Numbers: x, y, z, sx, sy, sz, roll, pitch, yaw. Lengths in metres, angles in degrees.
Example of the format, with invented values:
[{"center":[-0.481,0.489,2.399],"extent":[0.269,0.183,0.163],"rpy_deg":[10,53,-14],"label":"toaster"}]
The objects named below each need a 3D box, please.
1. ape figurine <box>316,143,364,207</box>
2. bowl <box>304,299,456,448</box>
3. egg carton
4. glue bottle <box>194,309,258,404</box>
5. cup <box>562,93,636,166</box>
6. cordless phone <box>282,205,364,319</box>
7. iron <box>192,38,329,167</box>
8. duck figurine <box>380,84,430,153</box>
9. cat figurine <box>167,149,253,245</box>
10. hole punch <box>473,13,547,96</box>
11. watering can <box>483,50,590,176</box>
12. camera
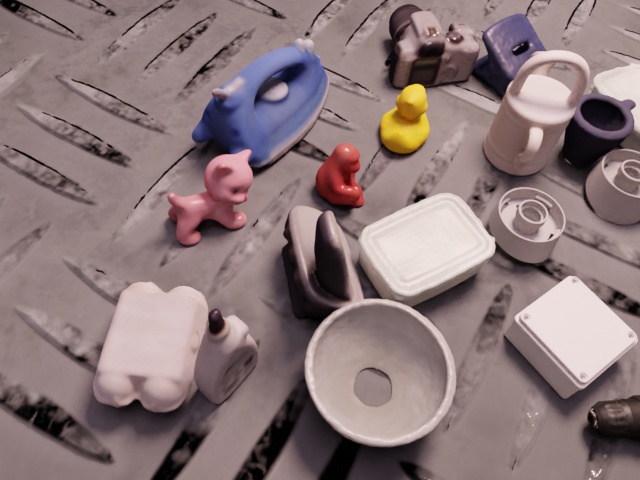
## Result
[{"center":[0.033,-0.096,0.796],"extent":[0.076,0.092,0.078],"rpy_deg":[15,58,5],"label":"ape figurine"},{"center":[0.064,0.156,0.648],"extent":[0.167,0.075,0.167],"rpy_deg":[2,57,-3],"label":"bowl"},{"center":[-0.189,0.120,0.654],"extent":[0.107,0.069,0.150],"rpy_deg":[6,57,-1],"label":"egg carton"},{"center":[-0.102,0.114,0.603],"extent":[0.037,0.173,0.078],"rpy_deg":[36,62,17],"label":"glue bottle"},{"center":[0.418,-0.164,0.869],"extent":[0.118,0.095,0.091],"rpy_deg":[-27,63,-20],"label":"cup"},{"center":[0.006,0.002,0.676],"extent":[0.094,0.185,0.147],"rpy_deg":[-12,59,-11],"label":"cordless phone"},{"center":[-0.068,-0.223,0.839],"extent":[0.118,0.141,0.259],"rpy_deg":[36,62,17],"label":"iron"},{"center":[0.134,-0.191,0.868],"extent":[0.077,0.086,0.105],"rpy_deg":[21,58,9],"label":"duck figurine"},{"center":[-0.139,-0.064,0.747],"extent":[0.128,0.118,0.067],"rpy_deg":[-23,62,-18],"label":"cat figurine"},{"center":[0.325,-0.311,0.957],"extent":[0.109,0.091,0.101],"rpy_deg":[-32,65,-22],"label":"hole punch"},{"center":[0.310,-0.197,0.822],"extent":[0.101,0.194,0.172],"rpy_deg":[-4,58,-7],"label":"watering can"},{"center":[0.179,-0.339,0.958],"extent":[0.143,0.101,0.136],"rpy_deg":[-9,59,-10],"label":"camera"}]
